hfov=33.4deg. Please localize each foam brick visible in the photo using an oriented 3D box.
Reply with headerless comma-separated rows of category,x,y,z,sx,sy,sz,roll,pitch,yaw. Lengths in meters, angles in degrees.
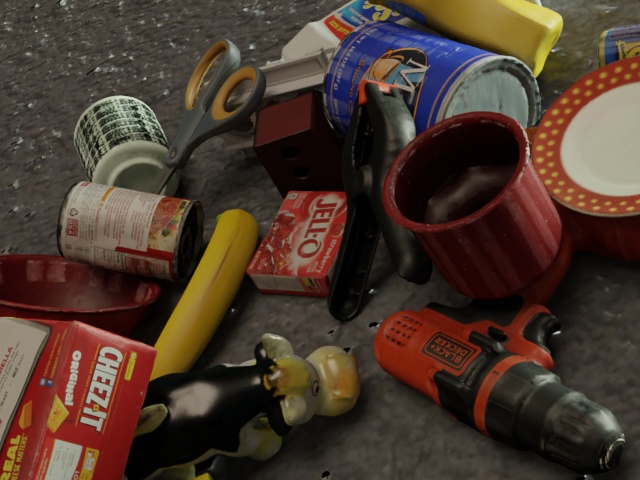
foam brick,-0.015,-0.071,0.868,0.053,0.078,0.051,-17,42,17

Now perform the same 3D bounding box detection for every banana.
banana,-0.086,0.040,0.822,0.070,0.037,0.197,-51,13,49

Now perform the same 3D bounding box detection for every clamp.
clamp,0.036,-0.027,0.752,0.120,0.039,0.171,-37,45,49

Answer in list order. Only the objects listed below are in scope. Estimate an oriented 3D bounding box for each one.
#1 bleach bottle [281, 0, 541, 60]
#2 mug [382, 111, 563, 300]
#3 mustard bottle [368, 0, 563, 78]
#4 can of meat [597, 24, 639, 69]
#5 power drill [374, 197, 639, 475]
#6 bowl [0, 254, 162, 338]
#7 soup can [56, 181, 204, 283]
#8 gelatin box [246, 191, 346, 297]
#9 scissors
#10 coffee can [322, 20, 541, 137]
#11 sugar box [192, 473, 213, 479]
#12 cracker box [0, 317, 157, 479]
bleach bottle,0.064,-0.186,0.956,0.251,0.068,0.102,-26,45,10
mug,0.092,-0.023,0.657,0.093,0.081,0.117,-38,39,1
mustard bottle,0.097,-0.194,0.855,0.192,0.096,0.058,29,104,11
can of meat,0.241,-0.101,0.725,0.084,0.102,0.057,-3,13,33
power drill,0.147,0.043,0.661,0.187,0.057,0.185,-45,41,-18
bowl,-0.206,0.056,0.830,0.162,0.055,0.162,8,11,-2
soup can,-0.152,-0.007,0.862,0.102,0.068,0.068,10,50,9
gelatin box,-0.005,0.001,0.822,0.073,0.030,0.089,3,50,33
scissors,-0.104,-0.074,0.890,0.096,0.016,0.202,15,81,43
coffee can,0.084,-0.106,0.824,0.102,0.102,0.140,-43,40,-15
sugar box,-0.132,0.221,0.653,0.176,0.048,0.093,-24,39,5
cracker box,-0.207,0.132,0.669,0.214,0.072,0.164,-2,69,45
